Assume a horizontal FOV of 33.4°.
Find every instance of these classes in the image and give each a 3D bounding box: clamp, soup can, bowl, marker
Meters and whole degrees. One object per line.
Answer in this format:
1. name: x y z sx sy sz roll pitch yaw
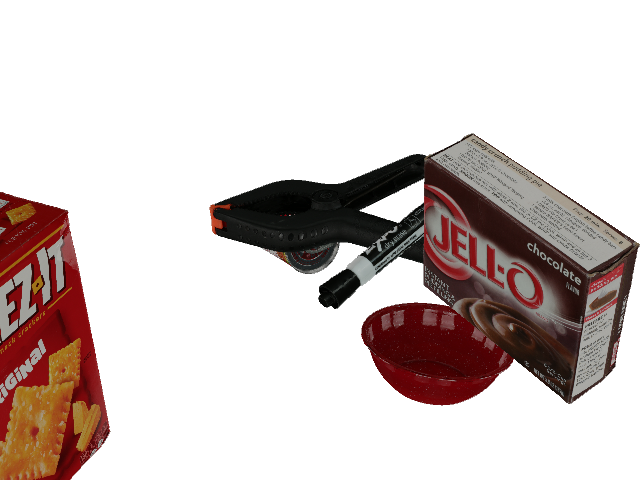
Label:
1. clamp: 0.011 -0.029 0.935 0.210 0.036 0.164 0 32 5
2. soup can: -0.032 -0.009 1.203 0.068 0.068 0.102 0 16 -30
3. bowl: 0.120 0.126 1.127 0.162 0.055 0.162 5 24 -2
4. marker: 0.044 0.007 0.728 0.121 0.020 0.020 -39 18 -25

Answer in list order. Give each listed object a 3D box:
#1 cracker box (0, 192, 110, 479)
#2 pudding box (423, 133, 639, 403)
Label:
1. cracker box: -0.230 0.100 0.746 0.072 0.214 0.164 13 36 22
2. pudding box: 0.099 0.012 0.530 0.039 0.090 0.114 -32 49 -25
